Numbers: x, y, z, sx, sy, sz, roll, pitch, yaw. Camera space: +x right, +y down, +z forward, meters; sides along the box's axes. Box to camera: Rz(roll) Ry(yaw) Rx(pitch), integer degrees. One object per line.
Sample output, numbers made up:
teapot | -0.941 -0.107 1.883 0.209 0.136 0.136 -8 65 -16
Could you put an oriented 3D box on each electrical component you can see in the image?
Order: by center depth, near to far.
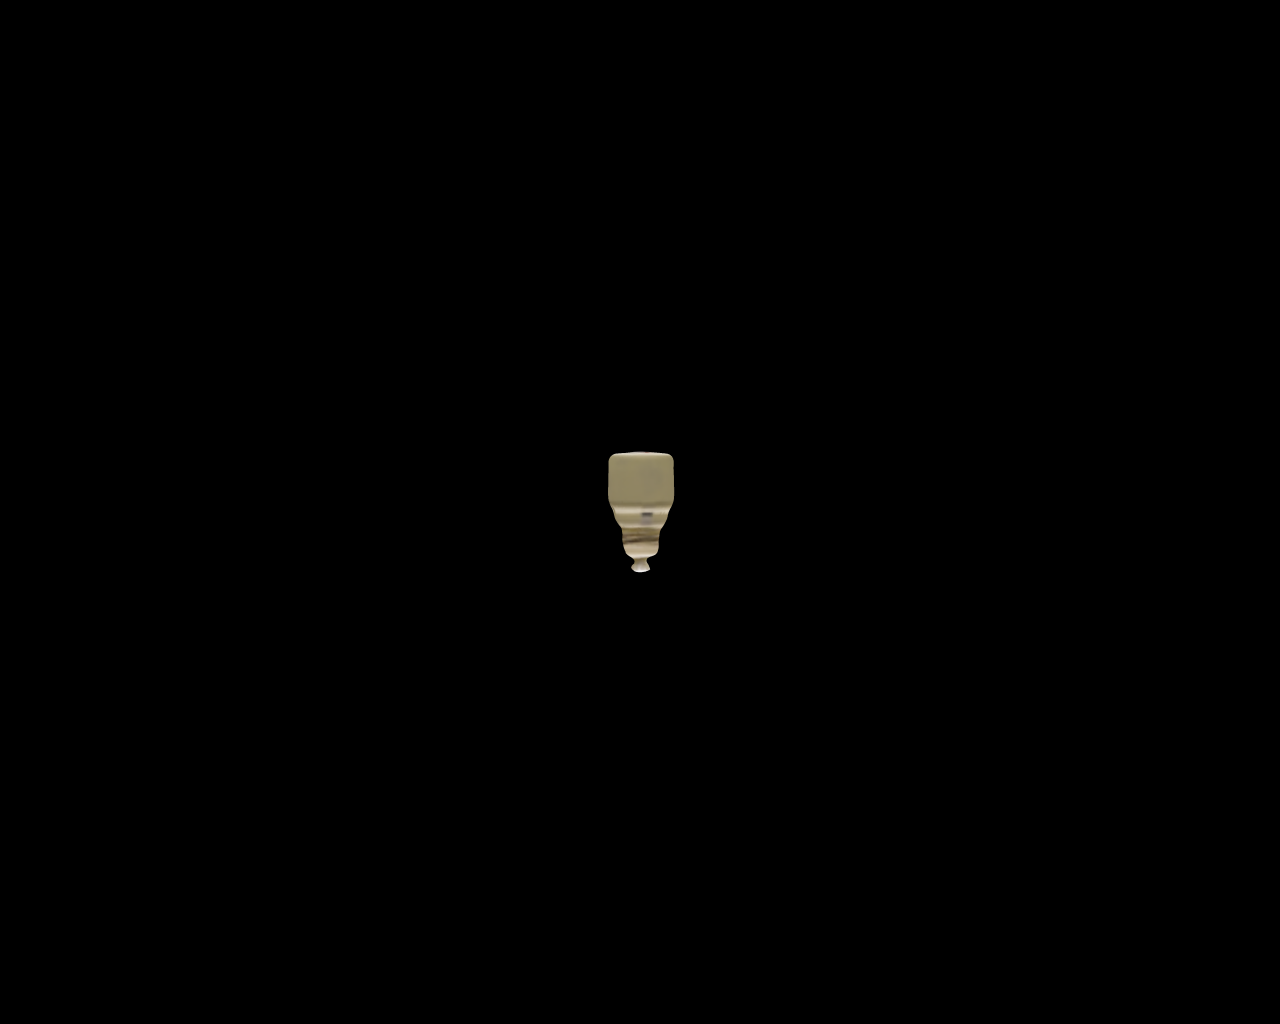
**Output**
electrical component | 0.001 -0.003 0.650 0.040 0.078 0.040 0 2 0
